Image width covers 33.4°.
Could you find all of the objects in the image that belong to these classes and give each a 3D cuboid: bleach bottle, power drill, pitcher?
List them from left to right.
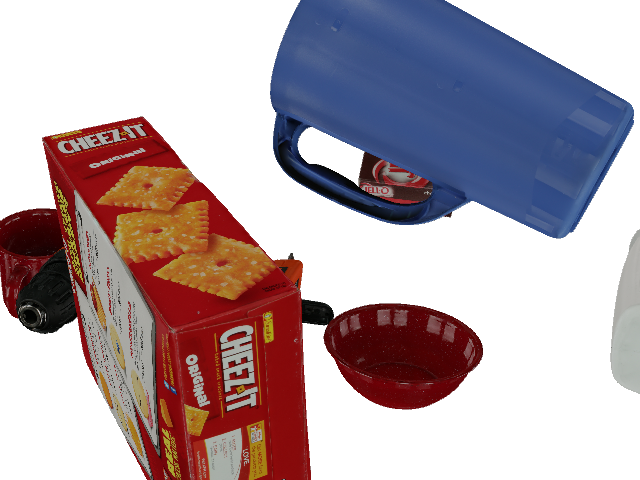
[{"bbox_3d":[-0.118,0.038,0.824,0.188,0.057,0.184,15,25,10],"label":"power drill"},{"bbox_3d":[0.089,-0.092,0.774,0.243,0.149,0.144,29,50,13],"label":"pitcher"},{"bbox_3d":[0.265,0.034,0.755,0.103,0.068,0.250,9,21,18],"label":"bleach bottle"}]

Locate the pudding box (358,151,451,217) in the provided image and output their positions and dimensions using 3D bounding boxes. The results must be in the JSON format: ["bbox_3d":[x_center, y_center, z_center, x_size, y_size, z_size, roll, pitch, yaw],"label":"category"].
[{"bbox_3d":[0.086,-0.073,1.020,0.090,0.039,0.113,7,39,6],"label":"pudding box"}]

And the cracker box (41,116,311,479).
[{"bbox_3d":[-0.080,0.048,0.584,0.072,0.164,0.214,-16,35,-21],"label":"cracker box"}]

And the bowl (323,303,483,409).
[{"bbox_3d":[0.083,0.125,1.091,0.162,0.055,0.162,2,25,-1],"label":"bowl"}]

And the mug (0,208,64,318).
[{"bbox_3d":[-0.279,0.032,1.055,0.093,0.081,0.117,9,32,5],"label":"mug"}]

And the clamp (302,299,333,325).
[{"bbox_3d":[-0.113,0.074,1.192,0.210,0.036,0.164,19,23,29],"label":"clamp"}]
